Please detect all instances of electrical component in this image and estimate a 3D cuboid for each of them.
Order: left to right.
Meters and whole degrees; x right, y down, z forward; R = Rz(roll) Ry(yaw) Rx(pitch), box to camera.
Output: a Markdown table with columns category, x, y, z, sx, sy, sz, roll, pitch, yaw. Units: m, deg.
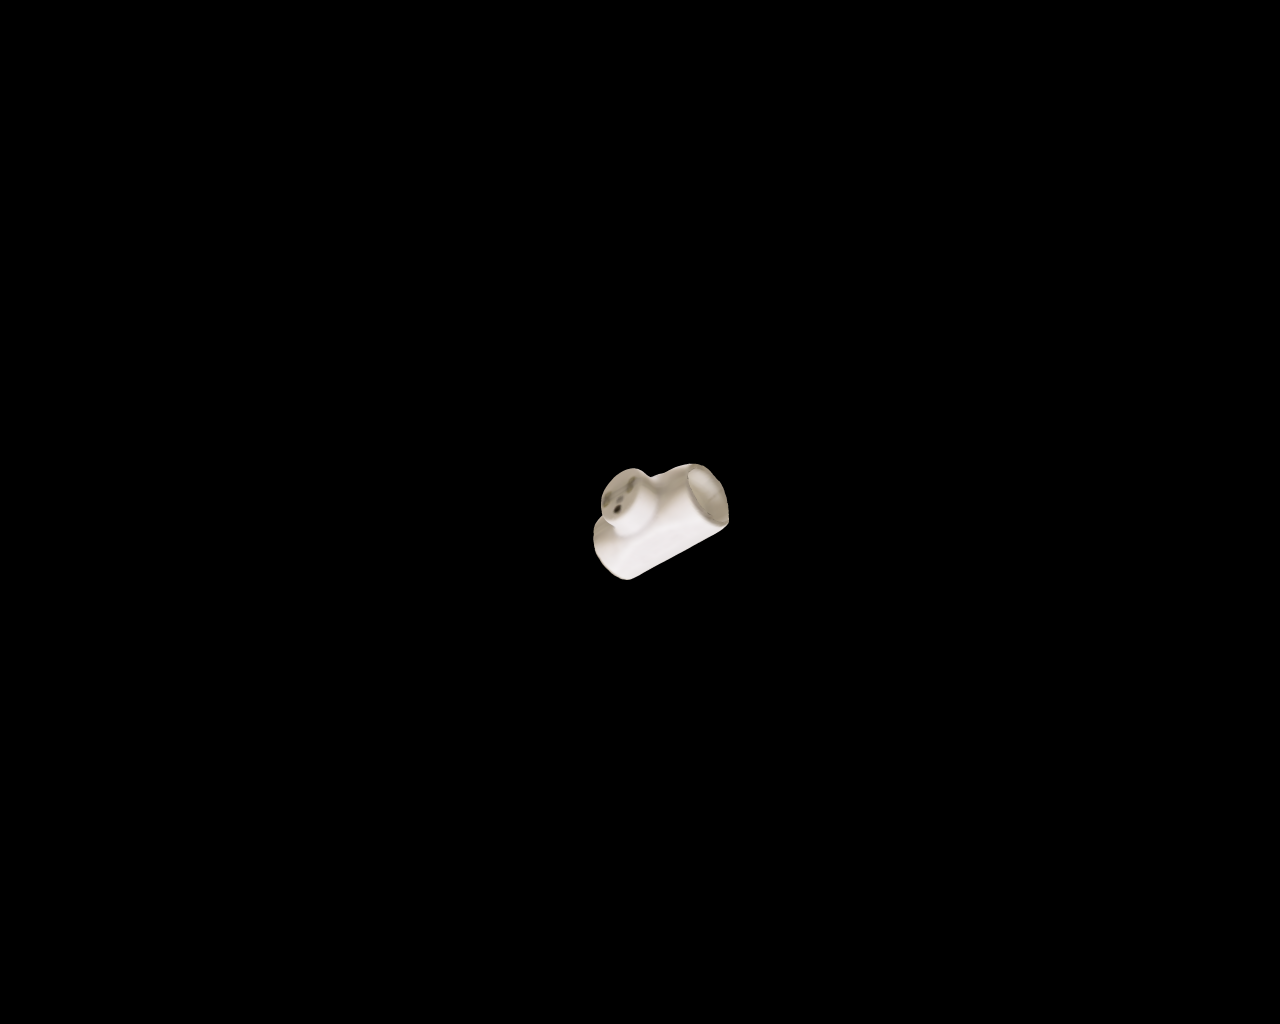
| category | x | y | z | sx | sy | sz | roll | pitch | yaw |
| --- | --- | --- | --- | --- | --- | --- | --- | --- | --- |
| electrical component | 0.001 | -0.003 | 0.650 | 0.077 | 0.044 | 0.079 | -31 | -50 | 30 |
